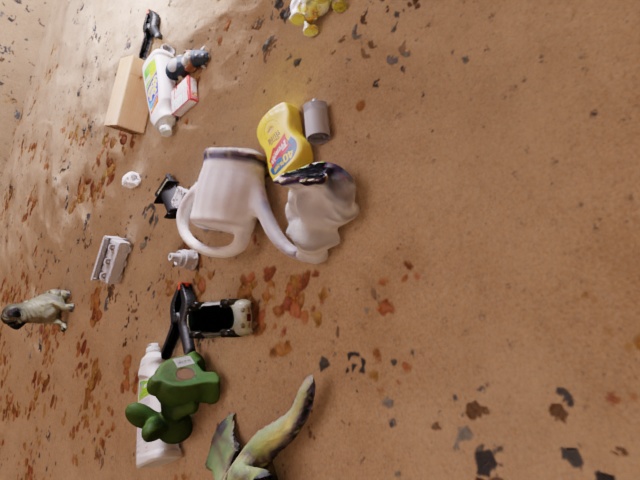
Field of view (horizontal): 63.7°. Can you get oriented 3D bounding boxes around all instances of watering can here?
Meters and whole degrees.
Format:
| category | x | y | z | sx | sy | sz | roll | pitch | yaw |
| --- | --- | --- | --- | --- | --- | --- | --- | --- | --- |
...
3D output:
| category | x | y | z | sx | sy | sz | roll | pitch | yaw |
| --- | --- | --- | --- | --- | --- | --- | --- | --- | --- |
| watering can | -0.151 | -0.072 | 0.998 | 0.348 | 0.226 | 0.103 | 6 | -8 | 35 |

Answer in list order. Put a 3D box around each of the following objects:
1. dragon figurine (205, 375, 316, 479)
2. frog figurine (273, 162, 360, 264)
| category | x | y | z | sx | sy | sz | roll | pitch | yaw |
| --- | --- | --- | --- | --- | --- | --- | --- | --- | --- |
| dragon figurine | -0.136 | 0.378 | 0.856 | 0.121 | 0.412 | 0.244 | 26 | -5 | -35 |
| frog figurine | 0.003 | -0.043 | 0.845 | 0.137 | 0.157 | 0.125 | -3 | 26 | 29 |
